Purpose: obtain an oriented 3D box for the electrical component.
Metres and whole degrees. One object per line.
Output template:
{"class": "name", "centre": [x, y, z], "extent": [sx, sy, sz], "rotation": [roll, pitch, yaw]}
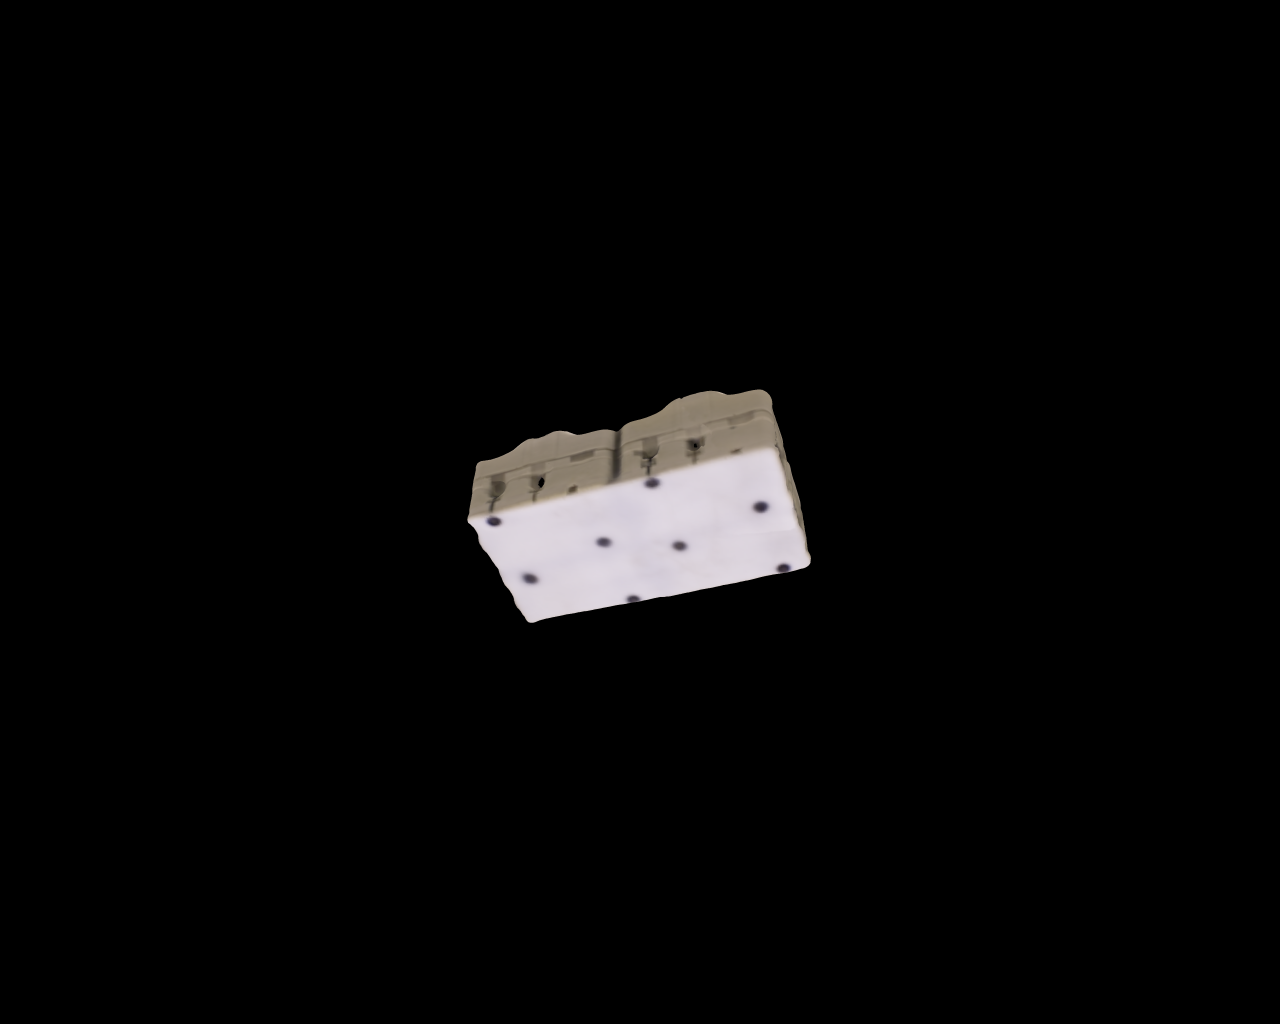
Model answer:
{"class": "electrical component", "centre": [0.001, -0.003, 0.650], "extent": [0.186, 0.060, 0.105], "rotation": [-13, -47, 12]}
